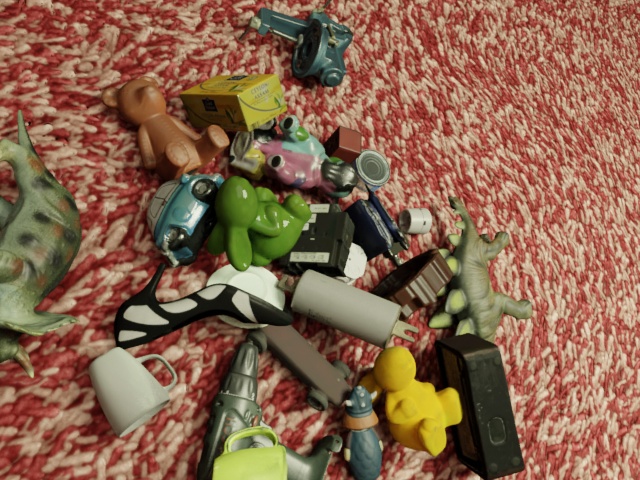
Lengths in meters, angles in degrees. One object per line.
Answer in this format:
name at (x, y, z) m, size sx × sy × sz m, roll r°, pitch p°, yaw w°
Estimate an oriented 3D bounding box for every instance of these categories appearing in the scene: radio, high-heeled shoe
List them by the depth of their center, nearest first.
high-heeled shoe at (-0.176, 0.130, 0.801) m, size 0.249 × 0.086 × 0.145 m, roll 21°, pitch 80°, yaw -1°
radio at (0.274, 0.286, 0.935) m, size 0.073 × 0.131 × 0.229 m, roll -13°, pitch 90°, yaw -9°

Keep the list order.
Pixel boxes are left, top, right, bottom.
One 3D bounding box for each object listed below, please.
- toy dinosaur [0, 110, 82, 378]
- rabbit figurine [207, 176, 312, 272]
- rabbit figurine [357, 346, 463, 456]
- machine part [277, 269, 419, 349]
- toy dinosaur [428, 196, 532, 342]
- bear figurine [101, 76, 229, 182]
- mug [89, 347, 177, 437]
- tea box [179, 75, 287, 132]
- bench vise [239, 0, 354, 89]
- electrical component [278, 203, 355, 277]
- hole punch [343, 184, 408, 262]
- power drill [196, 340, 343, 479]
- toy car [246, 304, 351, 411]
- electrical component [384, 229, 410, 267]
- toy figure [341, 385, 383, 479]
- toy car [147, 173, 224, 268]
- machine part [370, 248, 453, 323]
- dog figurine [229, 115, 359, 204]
toy dinosaur at (-0.403, -0.002, 0.745) m, size 0.192 × 0.131 × 0.405 m, roll 39°, pitch 44°, yaw -38°
rabbit figurine at (-0.122, -0.035, 0.879) m, size 0.159 × 0.121 × 0.170 m, roll -59°, pitch 146°, yaw -7°
rabbit figurine at (0.140, 0.248, 0.901) m, size 0.122 × 0.162 × 0.173 m, roll -38°, pitch 112°, yaw -32°
machine part at (0.042, 0.112, 0.880) m, size 0.243 × 0.079 × 0.079 m, roll 21°, pitch 58°, yaw 12°
toy dinosaur at (0.311, 0.132, 1.078) m, size 0.198 × 0.105 × 0.471 m, roll -7°, pitch 76°, yaw -23°
bear figurine at (-0.261, -0.198, 0.891) m, size 0.120 × 0.132 × 0.195 m, roll -30°, pitch 92°, yaw -38°
mug at (-0.264, 0.199, 0.753) m, size 0.109 × 0.080 × 0.107 m, roll -37°, pitch 81°, yaw -27°
tea box at (-0.152, -0.241, 0.936) m, size 0.098 × 0.170 × 0.068 m, roll -41°, pitch 128°, yaw -35°
bench vise at (-0.037, -0.423, 1.106) m, size 0.240 × 0.129 × 0.223 m, roll 10°, pitch 65°, yaw -31°
electrical component at (-0.002, -0.003, 0.952) m, size 0.115 × 0.058 × 0.134 m, roll 3°, pitch 64°, yaw 19°
hole punch at (0.092, -0.023, 1.007) m, size 0.092 × 0.116 × 0.142 m, roll -30°, pitch 86°, yaw -2°
power drill at (-0.072, 0.294, 0.816) m, size 0.207 × 0.086 × 0.232 m, roll 31°, pitch 60°, yaw -18°
toy car at (-0.035, 0.196, 0.891) m, size 0.202 × 0.053 × 0.089 m, roll 44°, pitch 46°, yaw -1°
electrical component at (0.151, 0.007, 1.086) m, size 0.063 × 0.021 × 0.094 m, roll -23°, pitch 81°, yaw -34°
toy figure at (0.066, 0.312, 0.877) m, size 0.064 × 0.058 × 0.154 m, roll -6°, pitch 89°, yaw -49°
toy car at (-0.223, -0.042, 0.870) m, size 0.103 × 0.109 × 0.161 m, roll 25°, pitch 70°, yaw 14°
machine part at (0.157, 0.088, 0.970) m, size 0.179 × 0.179 × 0.056 m, roll -41°, pitch 95°, yaw -34°
dog figurine at (-0.036, -0.136, 1.001) m, size 0.219 × 0.192 × 0.108 m, roll 27°, pitch 75°, yaw -50°
